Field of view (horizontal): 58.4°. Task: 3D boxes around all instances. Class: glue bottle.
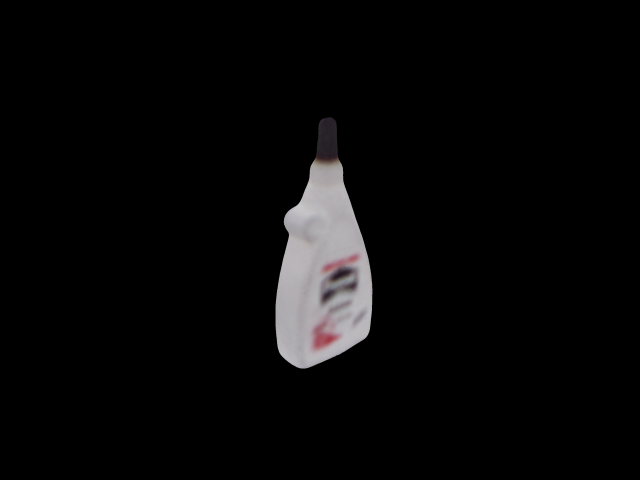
[{"bbox_3d":[0.004,0.001,0.400,0.078,0.173,0.037,-21,31,-40],"label":"glue bottle"}]
